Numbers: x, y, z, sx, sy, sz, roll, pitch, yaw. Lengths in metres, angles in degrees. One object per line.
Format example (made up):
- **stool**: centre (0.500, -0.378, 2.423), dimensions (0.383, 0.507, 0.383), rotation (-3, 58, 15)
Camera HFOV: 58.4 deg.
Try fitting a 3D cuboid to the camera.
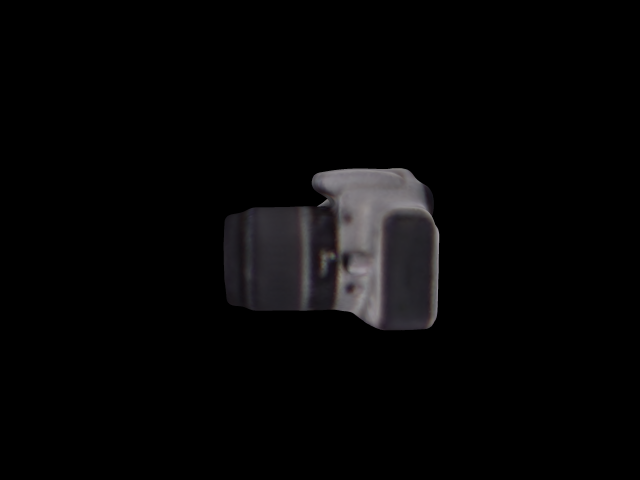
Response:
- **camera**: centre (0.004, 0.001, 0.400), dimensions (0.137, 0.101, 0.143), rotation (0, 4, -6)
